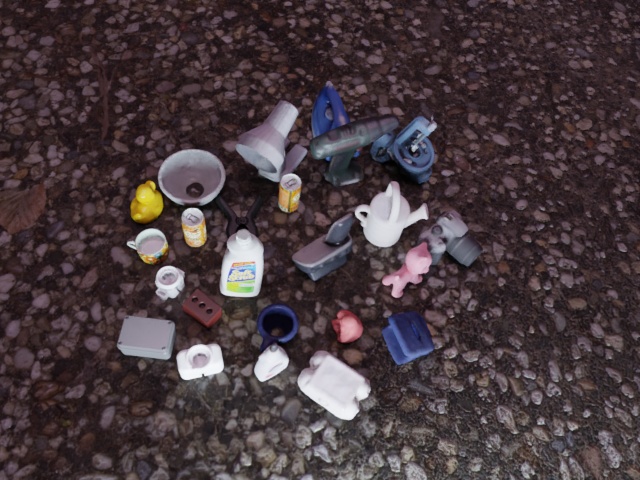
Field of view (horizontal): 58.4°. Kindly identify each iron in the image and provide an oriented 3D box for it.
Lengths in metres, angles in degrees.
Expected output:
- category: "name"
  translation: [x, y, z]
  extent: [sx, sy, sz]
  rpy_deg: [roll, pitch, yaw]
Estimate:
- category: "iron"
  translation: [0.036, -0.352, 1.583]
  extent: [0.119, 0.141, 0.258]
  rpy_deg: [-10, 63, -12]

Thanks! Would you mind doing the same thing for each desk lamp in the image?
- category: "desk lamp"
  translation: [-0.118, -0.242, 1.462]
  extent: [0.118, 0.213, 0.203]
  rpy_deg: [28, 62, 9]

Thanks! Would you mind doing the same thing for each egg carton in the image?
- category: "egg carton"
  translation: [0.031, 0.319, 1.259]
  extent: [0.150, 0.069, 0.107]
  rpy_deg: [31, 63, 10]

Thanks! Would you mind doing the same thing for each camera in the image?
- category: "camera"
  translation: [0.335, 0.006, 1.449]
  extent: [0.143, 0.101, 0.136]
  rpy_deg: [-40, 73, -24]

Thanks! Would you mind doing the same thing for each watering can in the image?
- category: "watering can"
  translation: [0.179, -0.072, 1.419]
  extent: [0.173, 0.194, 0.101]
  rpy_deg: [-15, 64, -15]

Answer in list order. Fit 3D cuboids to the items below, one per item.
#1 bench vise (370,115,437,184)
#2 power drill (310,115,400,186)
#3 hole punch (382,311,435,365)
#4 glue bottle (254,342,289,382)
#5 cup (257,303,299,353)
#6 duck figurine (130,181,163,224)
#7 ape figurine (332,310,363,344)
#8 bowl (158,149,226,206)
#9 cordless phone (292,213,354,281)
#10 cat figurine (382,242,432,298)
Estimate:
- category: "bench vise"
  translation: [0.218, -0.259, 1.510]
  extent: [0.207, 0.220, 0.121]
  rpy_deg: [20, 61, 4]
- category: "power drill"
  translation: [0.082, -0.233, 1.486]
  extent: [0.230, 0.208, 0.075]
  rpy_deg: [-15, 64, -15]
- category: "hole punch"
  translation: [0.208, 0.218, 1.324]
  extent: [0.101, 0.091, 0.108]
  rpy_deg: [-17, 65, -16]
- category: "glue bottle"
  translation: [-0.101, 0.251, 1.220]
  extent: [0.078, 0.173, 0.037]
  rpy_deg: [-32, 69, -21]
- category: "cup"
  translation: [-0.102, 0.211, 1.286]
  extent: [0.091, 0.095, 0.118]
  rpy_deg: [24, 61, 6]
- category: "duck figurine"
  translation: [-0.433, -0.099, 1.418]
  extent: [0.077, 0.086, 0.104]
  rpy_deg: [17, 61, 2]
- category: "ape figurine"
  translation: [0.064, 0.196, 1.317]
  extent: [0.076, 0.092, 0.078]
  rpy_deg: [19, 61, 3]
- category: "bowl"
  translation: [-0.324, -0.147, 1.464]
  extent: [0.167, 0.075, 0.167]
  rpy_deg: [3, 61, -5]
- category: "cordless phone"
  translation: [0.012, 0.005, 1.361]
  extent: [0.148, 0.185, 0.094]
  rpy_deg: [-34, 70, -22]
- category: "cat figurine"
  translation: [0.221, 0.067, 1.392]
  extent: [0.128, 0.118, 0.067]
  rpy_deg: [-35, 71, -22]
